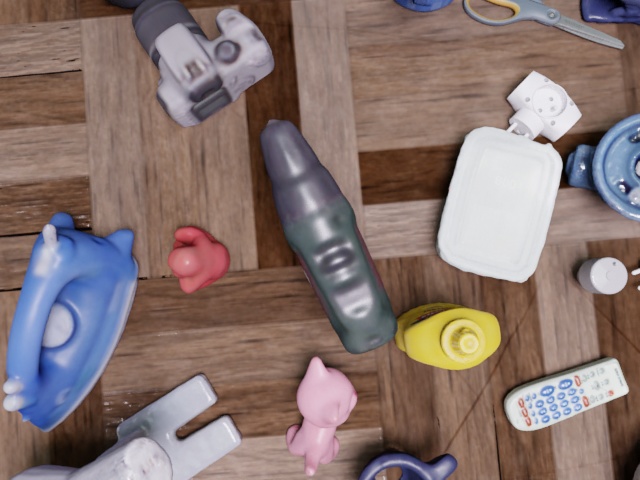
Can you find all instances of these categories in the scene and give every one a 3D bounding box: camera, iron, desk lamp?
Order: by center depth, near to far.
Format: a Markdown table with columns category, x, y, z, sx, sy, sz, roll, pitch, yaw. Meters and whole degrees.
| category | x | y | z | sx | sy | sz | roll | pitch | yaw |
| --- | --- | --- | --- | --- | --- | --- | --- | --- | --- |
| desk lamp | -0.204 | 0.241 | 0.580 | 0.203 | 0.213 | 0.118 | -34 | 86 | -1 |
| iron | -0.295 | 0.100 | 0.627 | 0.118 | 0.141 | 0.258 | 14 | 87 | 2 |
| camera | -0.146 | -0.227 | 0.666 | 0.143 | 0.101 | 0.137 | -35 | 86 | -1 |

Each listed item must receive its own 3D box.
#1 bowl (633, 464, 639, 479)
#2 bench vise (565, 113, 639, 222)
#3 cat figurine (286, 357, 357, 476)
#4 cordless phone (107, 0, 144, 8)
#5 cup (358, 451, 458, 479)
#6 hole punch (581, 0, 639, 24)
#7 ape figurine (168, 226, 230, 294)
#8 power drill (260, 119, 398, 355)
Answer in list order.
| category | x | y | z | sx | sy | sz | roll | pitch | yaw |
| --- | --- | --- | --- | --- | --- | --- | --- | --- | --- |
| bowl | 0.418 | 0.285 | 0.636 | 0.167 | 0.075 | 0.167 | 0 | 86 | 1 |
| bench vise | 0.390 | -0.080 | 0.588 | 0.207 | 0.220 | 0.121 | -2 | 86 | 1 |
| cat figurine | 0.002 | 0.192 | 0.628 | 0.067 | 0.118 | 0.128 | 14 | 87 | 2 |
| cordless phone | -0.212 | -0.350 | 0.633 | 0.094 | 0.185 | 0.148 | 23 | 87 | 3 |
| cup | 0.093 | 0.263 | 0.633 | 0.118 | 0.095 | 0.091 | -34 | 86 | -1 |
| hole punch | 0.372 | -0.317 | 0.668 | 0.101 | 0.091 | 0.109 | 4 | 86 | 1 |
| ape figurine | -0.146 | 0.023 | 0.654 | 0.076 | 0.092 | 0.078 | 14 | 87 | 2 |
| power drill | 0.005 | 0.002 | 0.595 | 0.075 | 0.208 | 0.230 | -26 | 86 | 0 |
